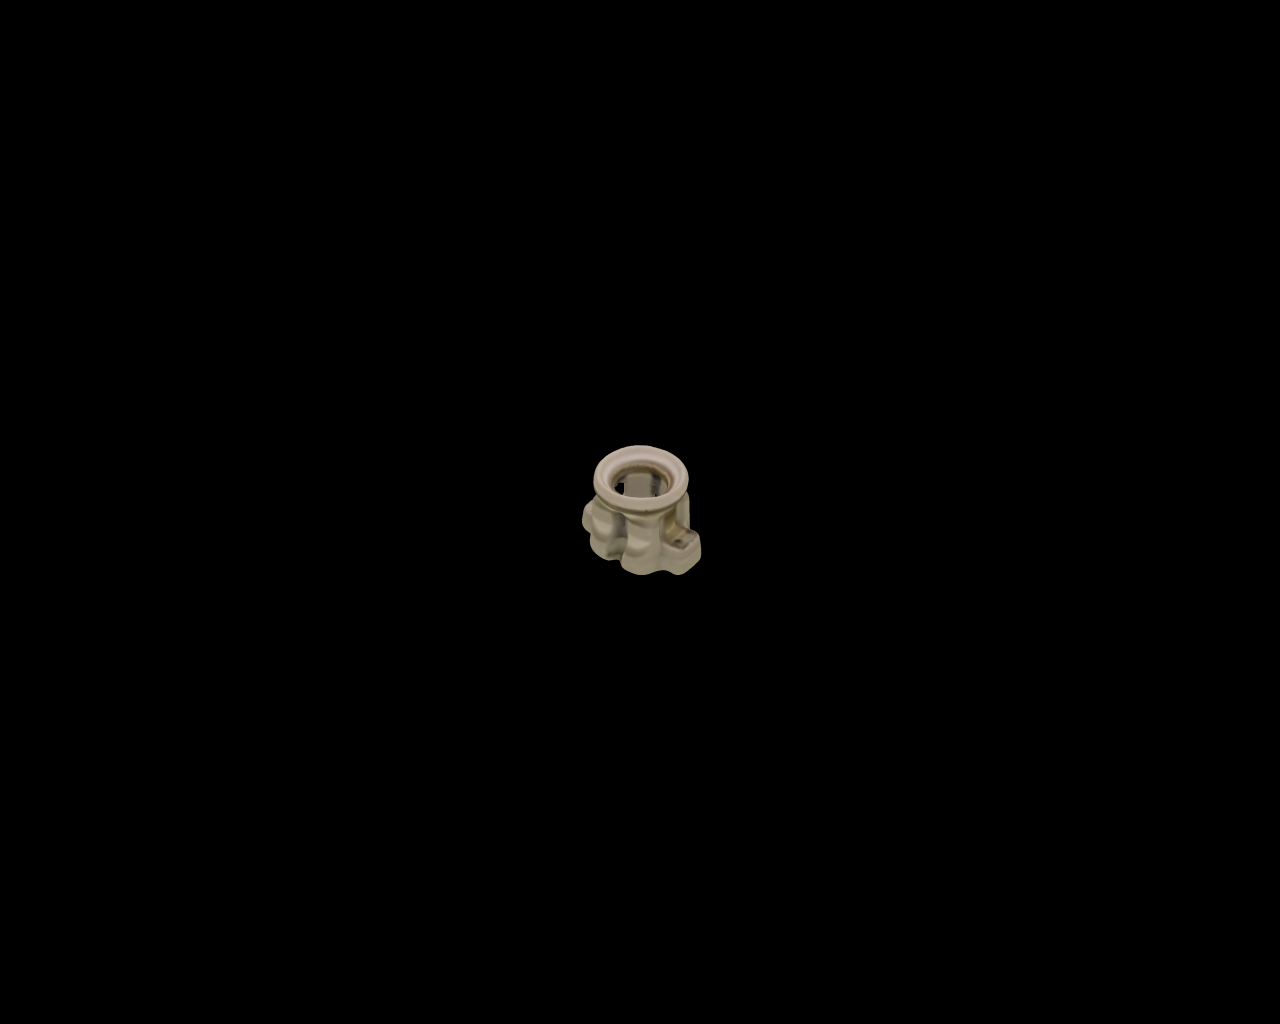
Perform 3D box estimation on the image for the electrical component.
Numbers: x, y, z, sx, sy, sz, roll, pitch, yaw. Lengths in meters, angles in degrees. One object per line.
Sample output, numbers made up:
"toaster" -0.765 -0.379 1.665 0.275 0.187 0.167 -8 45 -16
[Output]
"electrical component" 0.001 -0.003 0.650 0.078 0.056 0.058 26 46 28
